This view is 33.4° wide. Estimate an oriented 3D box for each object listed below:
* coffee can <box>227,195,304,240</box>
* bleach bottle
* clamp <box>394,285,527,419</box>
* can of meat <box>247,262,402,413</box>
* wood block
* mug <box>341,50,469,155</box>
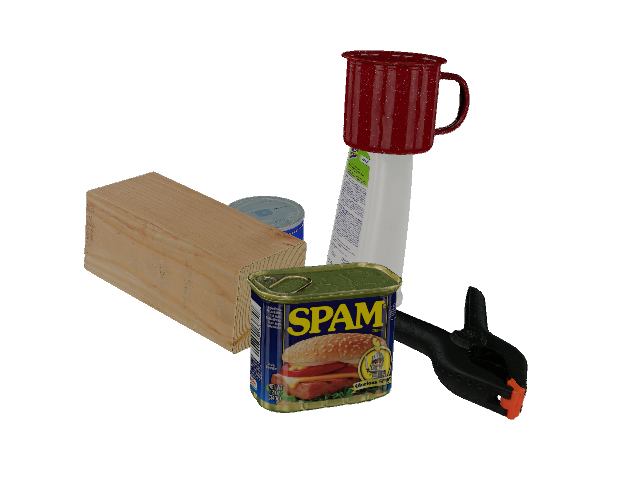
[{"bbox_3d":[-0.072,0.026,1.374,0.103,0.140,0.103,0,26,0],"label":"coffee can"},{"bbox_3d":[0.063,-0.058,1.156,0.068,0.251,0.103,-2,22,-28],"label":"bleach bottle"},{"bbox_3d":[0.130,0.090,0.924,0.120,0.039,0.172,-18,38,-28],"label":"clamp"},{"bbox_3d":[0.002,0.065,0.725,0.102,0.084,0.057,-4,17,-21],"label":"can of meat"},{"bbox_3d":[-0.123,0.016,1.015,0.206,0.090,0.090,25,30,33],"label":"wood block"},{"bbox_3d":[0.075,-0.123,0.949,0.117,0.081,0.093,1,16,-8],"label":"mug"}]
